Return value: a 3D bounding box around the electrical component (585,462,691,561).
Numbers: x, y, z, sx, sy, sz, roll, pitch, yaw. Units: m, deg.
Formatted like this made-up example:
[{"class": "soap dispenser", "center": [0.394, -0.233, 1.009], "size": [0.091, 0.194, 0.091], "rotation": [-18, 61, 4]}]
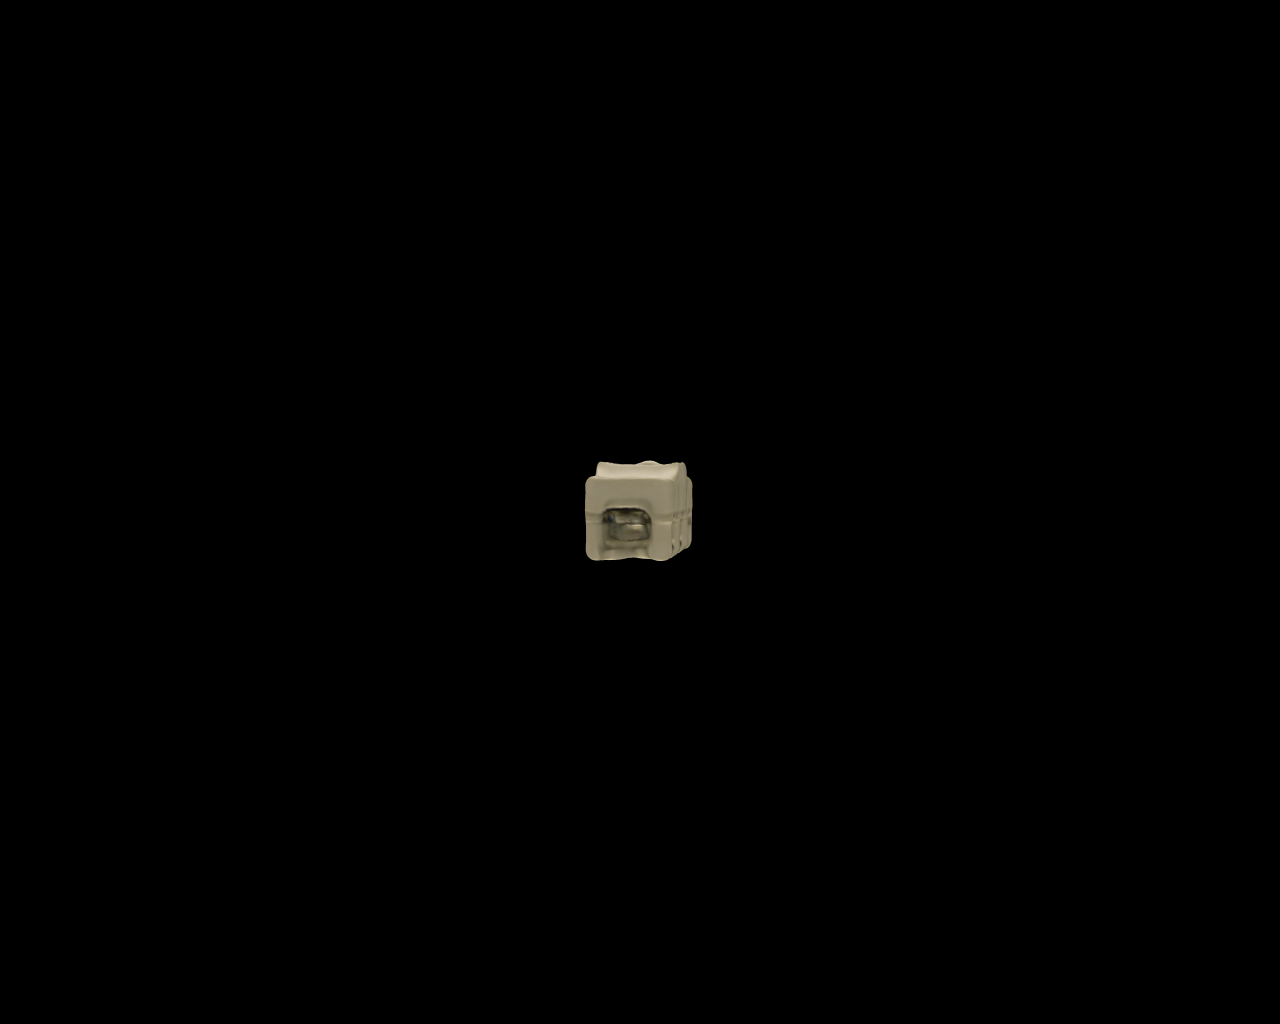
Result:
[{"class": "electrical component", "center": [0.001, -0.003, 0.650], "size": [0.050, 0.055, 0.089], "rotation": [0, 3, 11]}]
